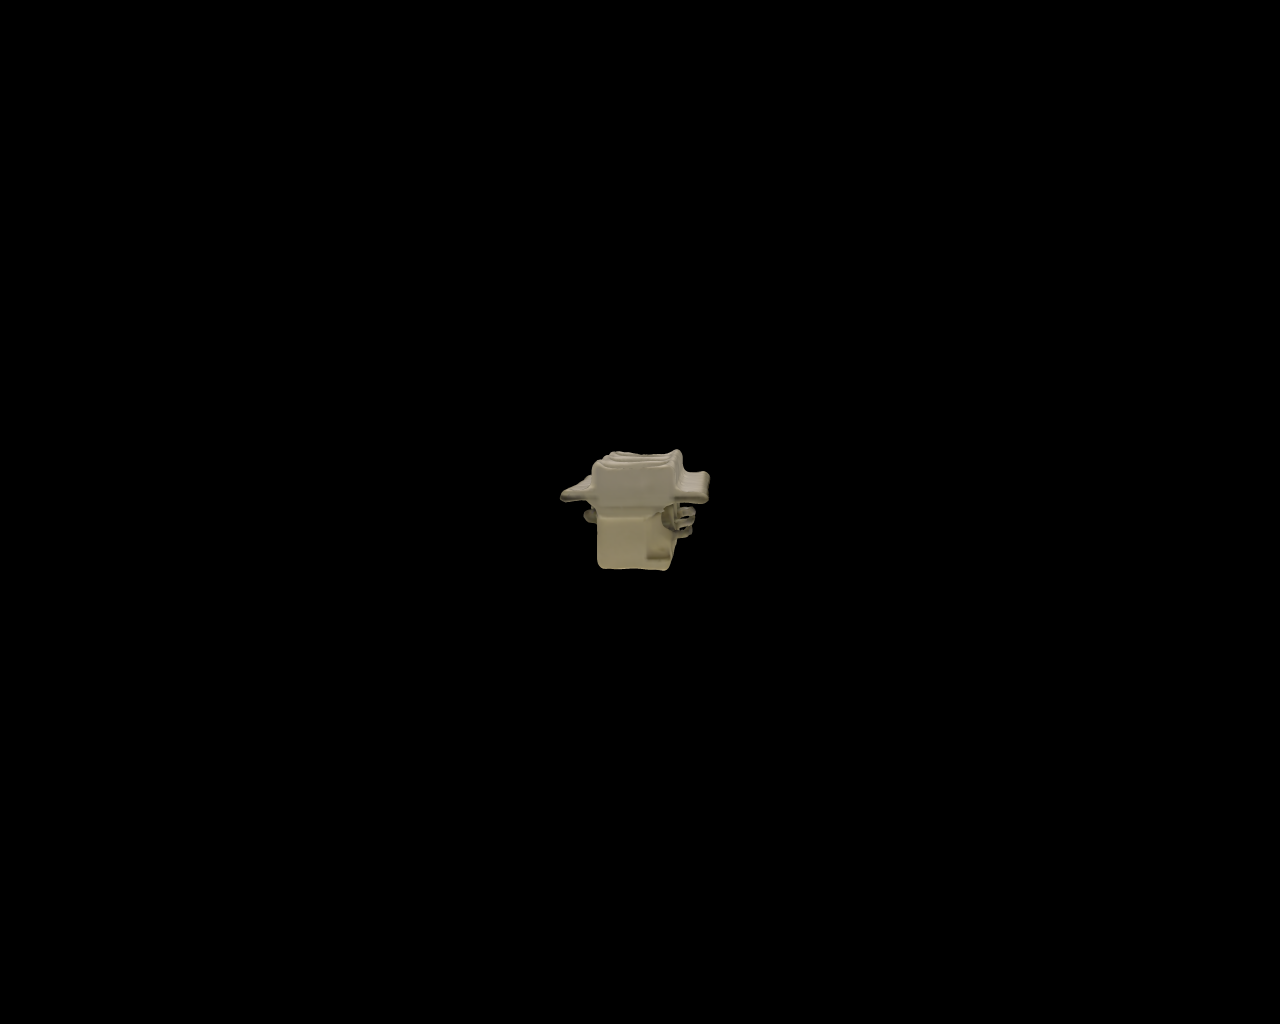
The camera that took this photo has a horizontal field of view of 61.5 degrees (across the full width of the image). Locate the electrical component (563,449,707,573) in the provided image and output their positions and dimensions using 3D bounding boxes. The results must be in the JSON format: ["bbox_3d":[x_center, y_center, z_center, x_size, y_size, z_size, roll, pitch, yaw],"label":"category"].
[{"bbox_3d":[0.001,-0.003,0.650,0.079,0.063,0.121,0,7,4],"label":"electrical component"}]
